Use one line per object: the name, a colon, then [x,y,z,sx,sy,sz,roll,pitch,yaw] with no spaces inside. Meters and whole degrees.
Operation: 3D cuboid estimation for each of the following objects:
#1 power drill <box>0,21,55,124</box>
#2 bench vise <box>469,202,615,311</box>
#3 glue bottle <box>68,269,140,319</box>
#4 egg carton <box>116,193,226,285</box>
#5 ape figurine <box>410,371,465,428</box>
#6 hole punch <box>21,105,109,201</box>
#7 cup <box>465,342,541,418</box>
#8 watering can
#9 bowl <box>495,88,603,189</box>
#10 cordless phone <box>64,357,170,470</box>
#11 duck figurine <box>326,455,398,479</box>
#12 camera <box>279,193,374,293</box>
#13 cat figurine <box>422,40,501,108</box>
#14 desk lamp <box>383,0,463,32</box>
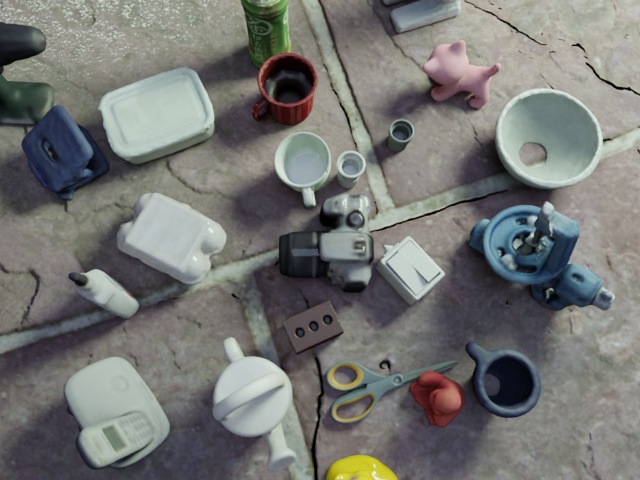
power drill: [-0.478,-0.248,0.836,0.229,0.208,0.075,1,76,-2]
bench vise: [0.328,0.013,0.795,0.207,0.220,0.121,18,76,3]
glue bottle: [-0.303,0.066,0.783,0.078,0.173,0.037,37,78,7]
egg carton: [-0.221,-0.004,0.857,0.150,0.069,0.107,25,77,4]
ape figurine: [0.171,0.224,0.803,0.076,0.092,0.078,3,76,-1]
hole punch: [-0.394,-0.131,0.871,0.101,0.091,0.108,-35,80,-10]
cup: [0.242,0.193,0.812,0.092,0.095,0.117,-43,81,-11]
watering can: [-0.082,0.209,0.745,0.172,0.194,0.101,40,78,8]
bowl: [0.351,-0.150,0.911,0.167,0.075,0.167,1,76,-2]
cordless phone: [-0.278,0.225,0.738,0.094,0.185,0.147,-39,80,-10]
duck figurine: [0.061,0.336,0.775,0.104,0.086,0.077,13,76,1]
camera: [0.008,0.003,0.847,0.137,0.101,0.143,-1,76,-2]
cat figurine: [0.223,-0.272,0.915,0.128,0.118,0.067,7,76,0]
desk lamp: [0.214,-0.453,0.910,0.203,0.213,0.118,-21,78,-7]
